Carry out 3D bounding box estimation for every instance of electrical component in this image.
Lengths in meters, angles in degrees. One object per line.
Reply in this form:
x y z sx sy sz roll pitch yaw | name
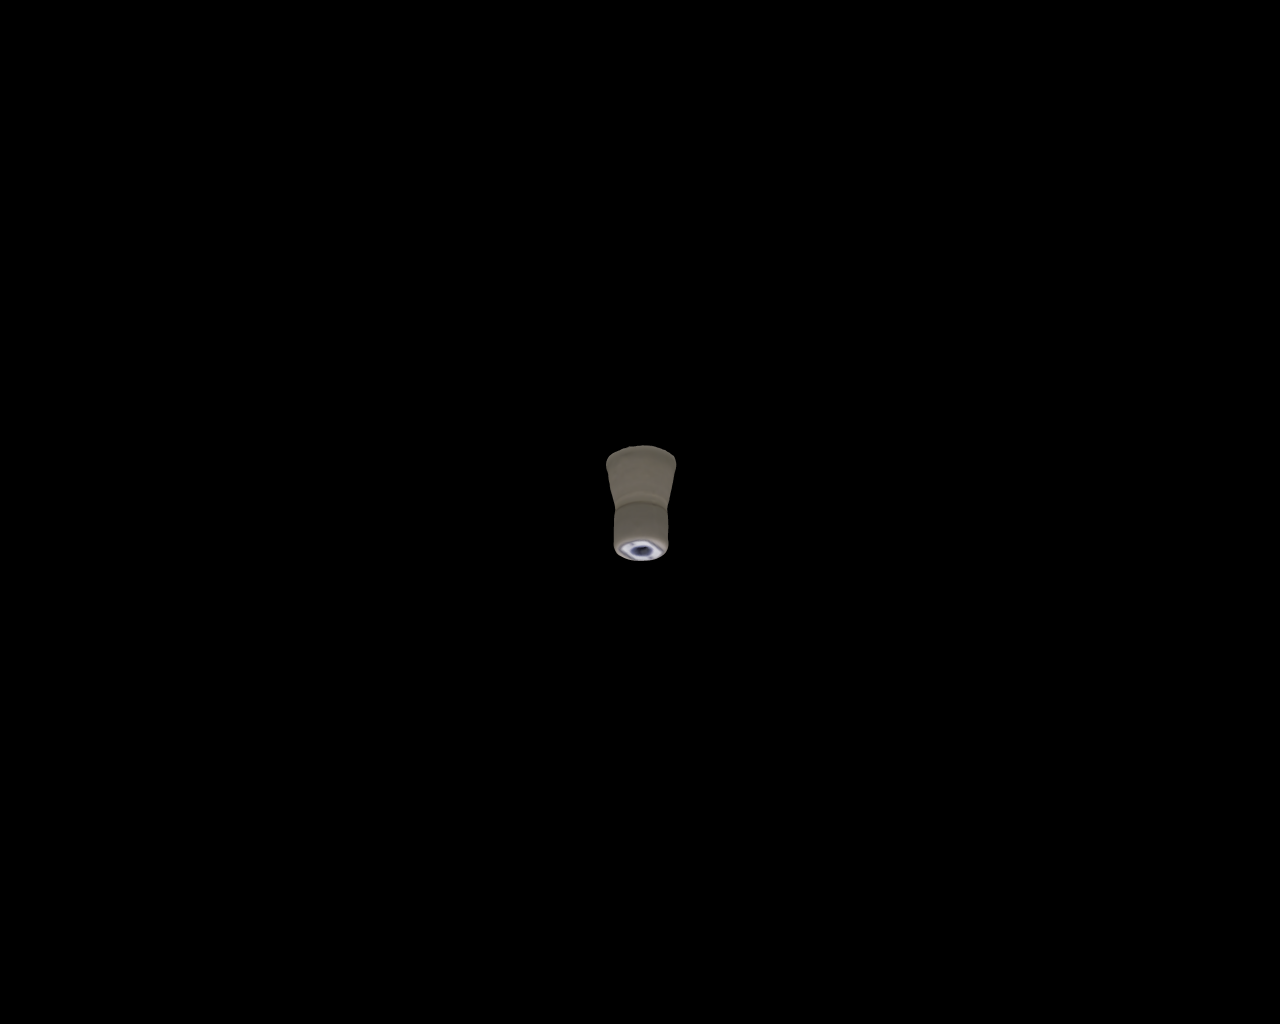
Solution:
0.001 -0.003 0.650 0.044 0.065 0.044 0 -29 0 | electrical component
